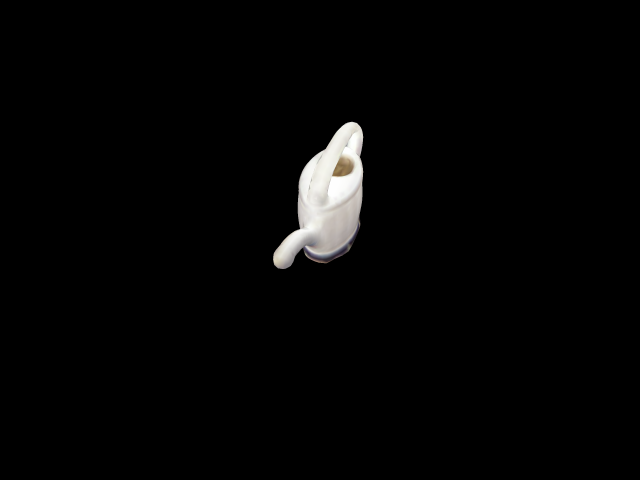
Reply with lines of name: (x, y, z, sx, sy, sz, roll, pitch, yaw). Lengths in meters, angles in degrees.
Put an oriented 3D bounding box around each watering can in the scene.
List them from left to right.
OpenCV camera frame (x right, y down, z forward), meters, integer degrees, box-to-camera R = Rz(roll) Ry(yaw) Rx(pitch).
watering can: (0.003, -0.043, 0.850, 0.104, 0.355, 0.219, 17, -37, 13)
